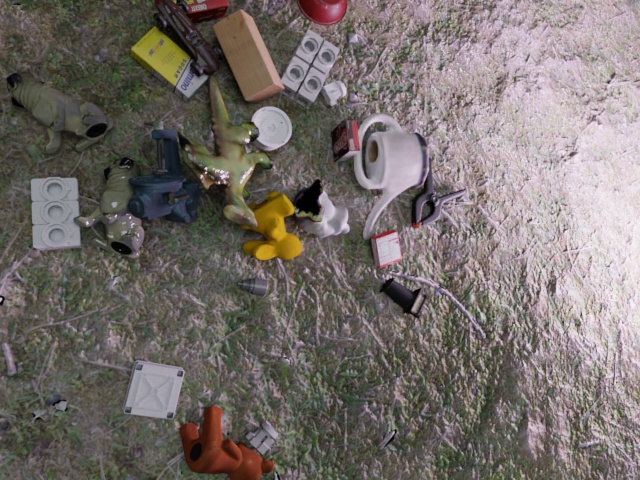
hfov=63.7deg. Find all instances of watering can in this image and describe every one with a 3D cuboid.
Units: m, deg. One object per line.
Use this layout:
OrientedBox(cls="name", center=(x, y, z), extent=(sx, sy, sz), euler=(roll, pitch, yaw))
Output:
OrientedBox(cls="watering can", center=(0.196, -0.180, 1.439), extent=(0.225, 0.104, 0.346), euler=(-4, 95, -23))

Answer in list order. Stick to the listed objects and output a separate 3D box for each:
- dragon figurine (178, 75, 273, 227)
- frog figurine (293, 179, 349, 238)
OrientedBox(cls="dragon figurine", center=(-0.235, -0.213, 1.195), extent=(0.412, 0.121, 0.244), euler=(64, 22, 4))
OrientedBox(cls="frog figurine", center=(0.004, -0.068, 1.346), extent=(0.122, 0.157, 0.140), euler=(-29, 59, 14))
